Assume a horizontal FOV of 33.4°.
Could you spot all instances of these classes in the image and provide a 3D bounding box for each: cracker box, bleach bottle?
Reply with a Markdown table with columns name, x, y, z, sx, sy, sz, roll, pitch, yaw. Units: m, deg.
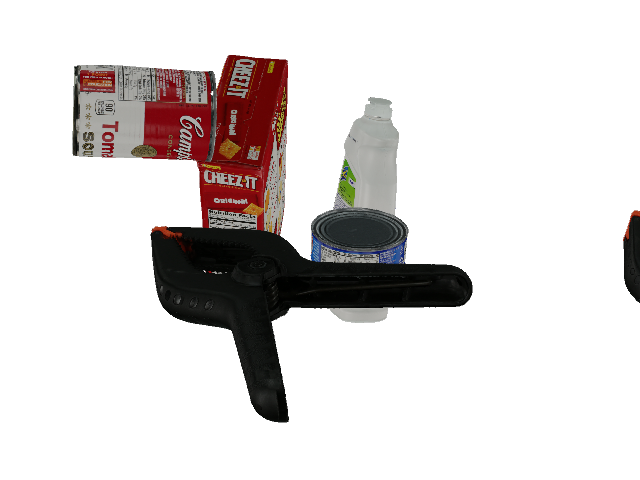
| name | x | y | z | sx | sy | sz | roll | pitch | yaw |
| --- | --- | --- | --- | --- | --- | --- | --- | --- | --- |
| cracker box | -0.079 | -0.057 | 1.104 | 0.072 | 0.164 | 0.214 | 6 | -42 | 3 |
| bleach bottle | 0.053 | -0.038 | 1.238 | 0.068 | 0.251 | 0.103 | 0 | 21 | -23 |

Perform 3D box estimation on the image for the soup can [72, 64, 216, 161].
| name | x | y | z | sx | sy | sz | roll | pitch | yaw |
| --- | --- | --- | --- | --- | --- | --- | --- | --- | --- |
| soup can | -0.131 | -0.094 | 0.790 | 0.102 | 0.068 | 0.068 | 1 | 0 | -13 |

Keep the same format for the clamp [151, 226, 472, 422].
| name | x | y | z | sx | sy | sz | roll | pitch | yaw |
| --- | --- | --- | --- | --- | --- | --- | --- | --- | --- |
| clamp | -0.025 | 0.028 | 0.648 | 0.164 | 0.036 | 0.210 | -22 | 32 | -32 |

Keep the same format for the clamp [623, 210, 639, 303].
| name | x | y | z | sx | sy | sz | roll | pitch | yaw |
| --- | --- | --- | --- | --- | --- | --- | --- | --- | --- |
| clamp | 0.266 | 0.042 | 0.705 | 0.120 | 0.039 | 0.171 | -2 | 45 | -19 |

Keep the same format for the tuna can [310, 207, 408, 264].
| name | x | y | z | sx | sy | sz | roll | pitch | yaw |
| --- | --- | --- | --- | --- | --- | --- | --- | --- | --- |
| tuna can | 0.034 | 0.003 | 0.941 | 0.086 | 0.034 | 0.086 | 2 | 26 | -1 |
